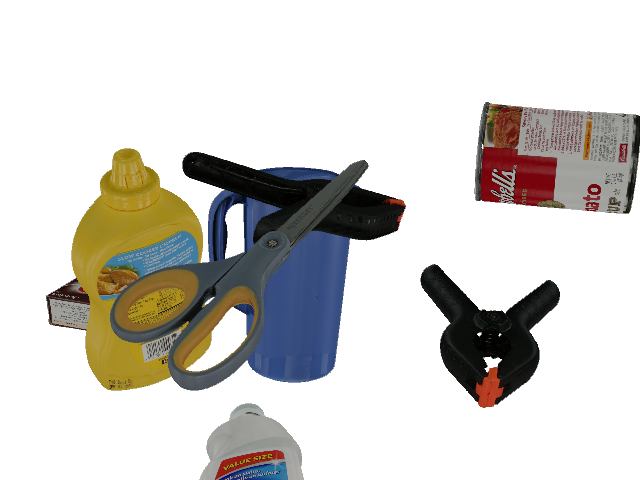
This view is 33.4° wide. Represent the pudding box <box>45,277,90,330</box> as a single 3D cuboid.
[{"bbox_3d":[-0.222,0.067,1.146,0.114,0.039,0.090,5,18,20],"label":"pudding box"}]

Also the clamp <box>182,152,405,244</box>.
[{"bbox_3d":[-0.006,-0.028,0.964,0.209,0.036,0.165,8,22,-27],"label":"clamp"}]

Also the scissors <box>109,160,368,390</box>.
[{"bbox_3d":[-0.048,0.007,0.623,0.096,0.016,0.201,11,44,18],"label":"scissors"}]

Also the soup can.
[{"bbox_3d":[0.159,-0.056,0.718,0.102,0.068,0.068,6,1,12],"label":"soup can"}]

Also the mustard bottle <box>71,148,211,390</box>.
[{"bbox_3d":[-0.131,0.018,0.778,0.096,0.192,0.058,-21,43,-25],"label":"mustard bottle"}]

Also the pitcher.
[{"bbox_3d":[-0.040,0.040,1.262,0.149,0.243,0.144,10,18,23],"label":"pitcher"}]

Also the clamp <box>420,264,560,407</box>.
[{"bbox_3d":[0.149,0.074,0.880,0.120,0.039,0.171,-2,33,1],"label":"clamp"}]

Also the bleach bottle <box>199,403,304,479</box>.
[{"bbox_3d":[-0.059,0.209,0.796,0.102,0.068,0.251,-4,28,-4],"label":"bleach bottle"}]
